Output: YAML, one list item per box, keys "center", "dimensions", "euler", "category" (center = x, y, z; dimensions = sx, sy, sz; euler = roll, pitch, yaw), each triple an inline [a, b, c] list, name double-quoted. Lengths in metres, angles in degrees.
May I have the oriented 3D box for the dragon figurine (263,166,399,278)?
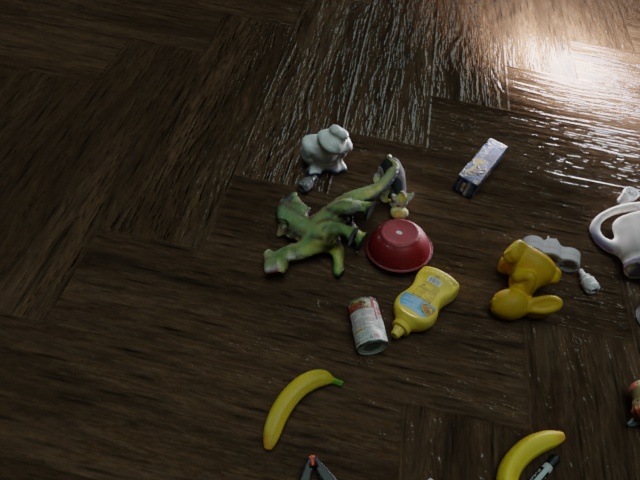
- center: [0.004, -0.062, 1.235]
  dimensions: [0.244, 0.119, 0.418]
  euler: [21, 57, 21]
  category: "dragon figurine"

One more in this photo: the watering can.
- center: [0.855, -0.008, 1.253]
  dimensions: [0.347, 0.102, 0.230]
  euler: [-5, 53, 21]
  category: "watering can"

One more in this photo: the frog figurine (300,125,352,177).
- center: [0.018, -0.251, 1.351]
  dimensions: [0.137, 0.155, 0.126]
  euler: [6, 51, -1]
  category: "frog figurine"
